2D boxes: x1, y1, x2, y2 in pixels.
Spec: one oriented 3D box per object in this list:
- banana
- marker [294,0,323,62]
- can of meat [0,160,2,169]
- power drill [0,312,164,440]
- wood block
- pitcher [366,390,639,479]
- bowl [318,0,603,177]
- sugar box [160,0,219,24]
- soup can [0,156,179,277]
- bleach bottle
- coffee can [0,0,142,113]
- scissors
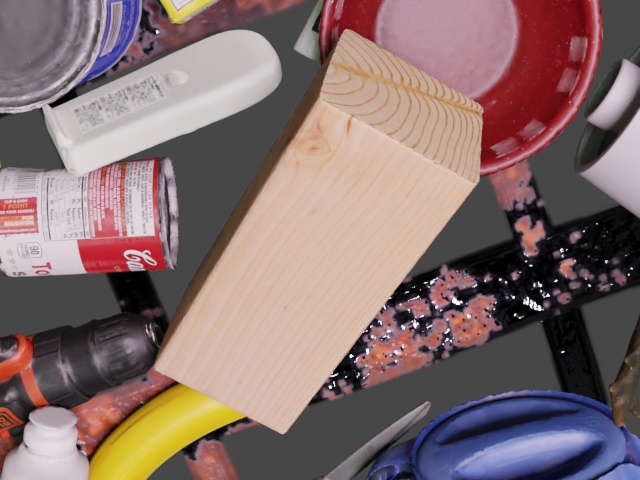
[{"bbox_3d":[-0.095,0.131,0.696,0.198,0.037,0.069,-43,120,10],"label":"banana"},{"bbox_3d":[0.020,-0.163,0.631,0.020,0.020,0.121,27,102,-9],"label":"marker"},{"bbox_3d":[-0.247,-0.038,0.620,0.102,0.084,0.057,-6,105,-1],"label":"can of meat"},{"bbox_3d":[-0.205,0.051,0.611,0.184,0.057,0.187,-21,139,10],"label":"power drill"},{"bbox_3d":[-0.004,0.000,0.599,0.090,0.090,0.206,28,124,-8],"label":"wood block"},{"bbox_3d":[0.131,0.229,0.687,0.144,0.149,0.243,-19,109,-23],"label":"pitcher"},{"bbox_3d":[0.079,-0.120,0.626,0.162,0.055,0.162,0,104,-2],"label":"bowl"},{"bbox_3d":[-0.092,-0.220,0.600,0.093,0.048,0.176,-32,100,4],"label":"sugar box"},{"bbox_3d":[-0.139,-0.014,0.638,0.102,0.068,0.068,-3,104,-1],"label":"soup can"},{"bbox_3d":[-0.181,0.218,0.670,0.068,0.102,0.251,9,107,-8],"label":"bleach bottle"},{"bbox_3d":[-0.155,-0.127,0.571,0.103,0.140,0.103,-1,104,-2],"label":"coffee can"},{"bbox_3d":[0.003,0.190,0.722,0.202,0.016,0.096,-26,106,5],"label":"scissors"}]
